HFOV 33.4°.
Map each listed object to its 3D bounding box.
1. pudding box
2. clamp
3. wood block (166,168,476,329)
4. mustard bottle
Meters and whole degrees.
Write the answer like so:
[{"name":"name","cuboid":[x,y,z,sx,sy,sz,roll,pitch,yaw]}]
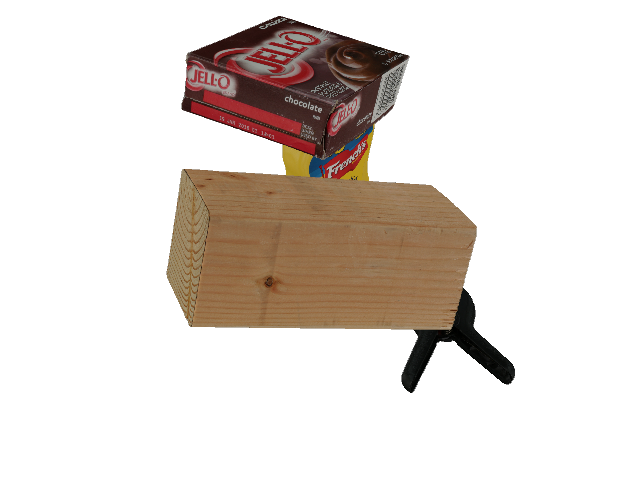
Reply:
[{"name":"pudding box","cuboid":[-0.012,-0.090,0.606,0.090,0.039,0.113,21,27,17]},{"name":"clamp","cuboid":[0.146,0.098,1.169,0.120,0.171,0.039,6,-44,-5]},{"name":"wood block","cuboid":[0.000,0.008,0.801,0.205,0.091,0.090,3,23,-21]},{"name":"mustard bottle","cuboid":[0.008,-0.085,0.984,0.096,0.192,0.058,-31,55,-28]}]
